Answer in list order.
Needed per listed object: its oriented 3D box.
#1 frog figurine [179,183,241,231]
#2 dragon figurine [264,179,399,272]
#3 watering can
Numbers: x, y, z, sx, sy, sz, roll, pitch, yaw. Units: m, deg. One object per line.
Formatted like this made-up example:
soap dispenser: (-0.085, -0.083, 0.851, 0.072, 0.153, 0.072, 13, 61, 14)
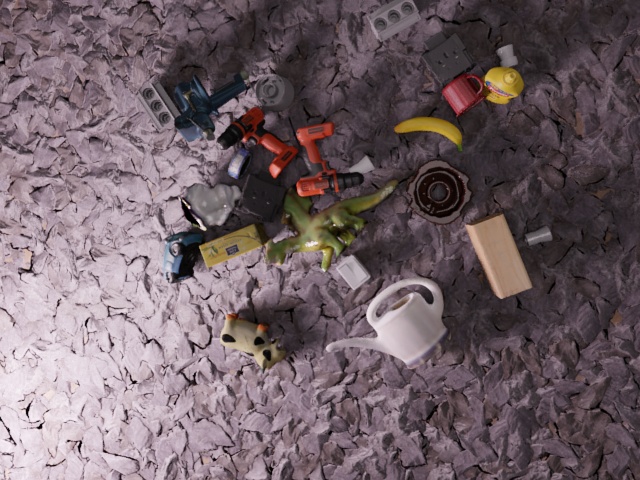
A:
frog figurine: (-0.306, -0.108, 1.454, 0.162, 0.138, 0.120, -39, 170, -30)
dragon figurine: (0.004, -0.072, 1.421, 0.244, 0.413, 0.121, 39, 171, 9)
watering can: (0.206, 0.256, 1.406, 0.346, 0.224, 0.104, -40, 180, 6)
